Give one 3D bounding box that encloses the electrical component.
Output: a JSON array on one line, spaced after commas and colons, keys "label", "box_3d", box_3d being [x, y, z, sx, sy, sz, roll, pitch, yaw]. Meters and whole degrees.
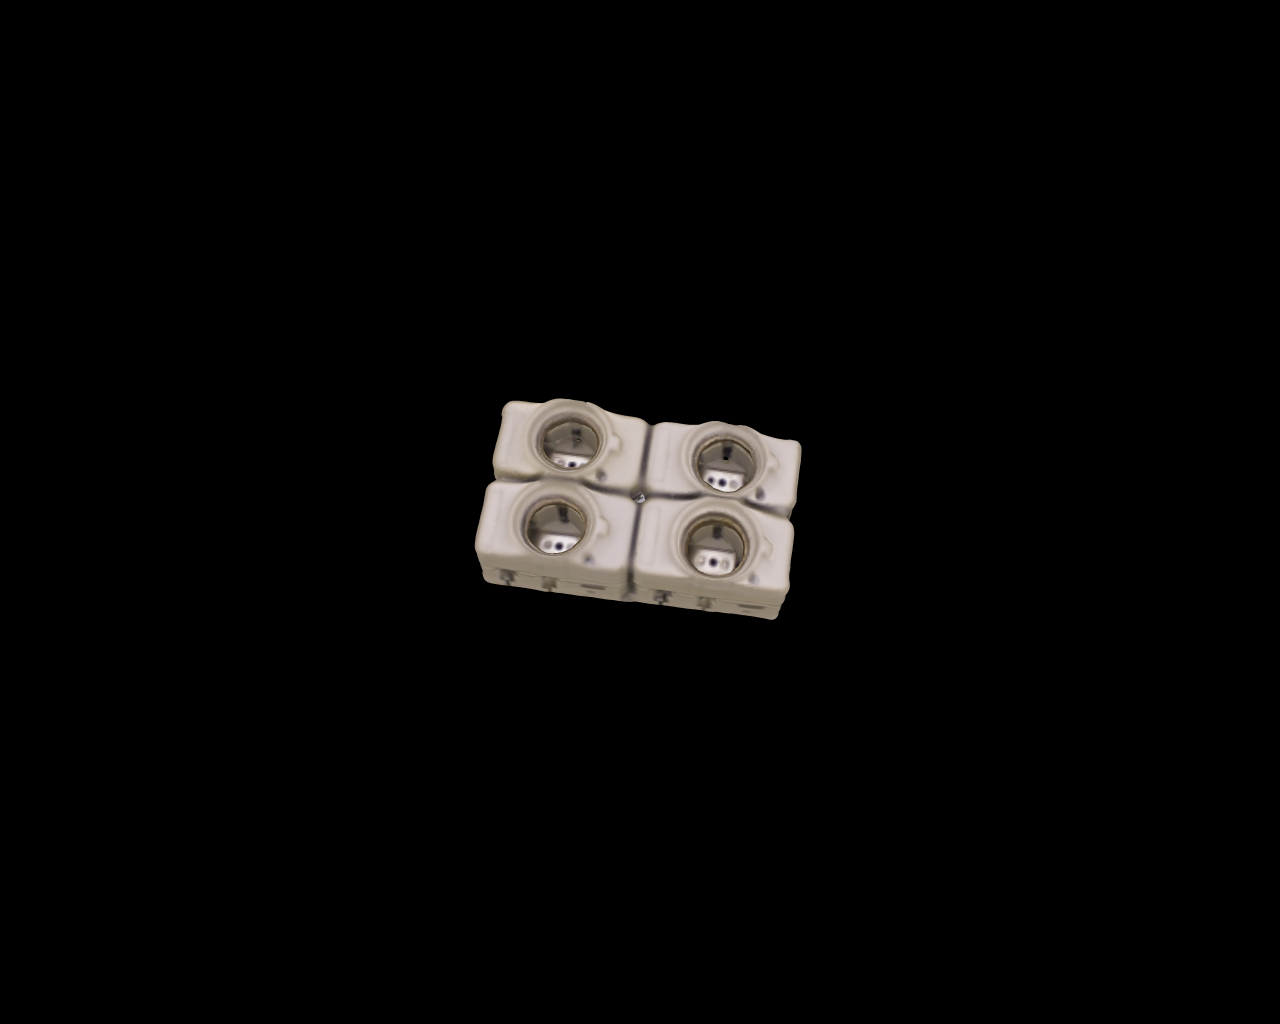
[{"label": "electrical component", "box_3d": [0.001, -0.003, 0.650, 0.186, 0.105, 0.060, 8, -23, 3]}]
